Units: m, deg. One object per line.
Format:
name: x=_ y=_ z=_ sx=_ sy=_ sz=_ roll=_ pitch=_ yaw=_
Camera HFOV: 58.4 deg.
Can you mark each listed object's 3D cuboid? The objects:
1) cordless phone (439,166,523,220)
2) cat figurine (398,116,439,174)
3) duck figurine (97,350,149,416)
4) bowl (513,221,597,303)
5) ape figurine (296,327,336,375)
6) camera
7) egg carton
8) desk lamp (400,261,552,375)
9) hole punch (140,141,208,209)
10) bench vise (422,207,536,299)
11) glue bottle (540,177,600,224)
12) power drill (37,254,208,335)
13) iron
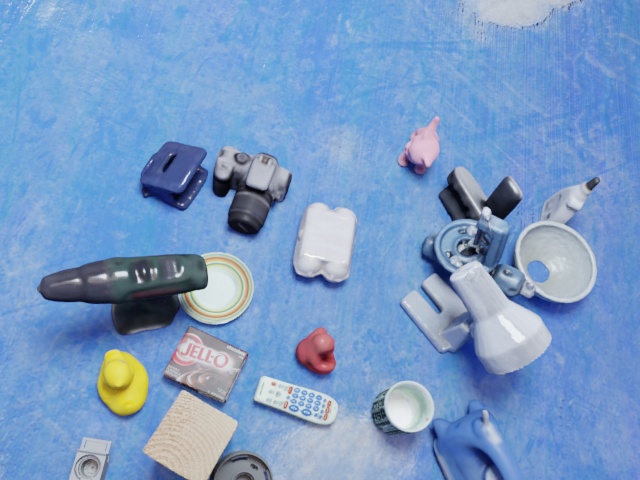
cordless phone: x=0.316 y=-0.095 z=1.092 sx=0.094 sy=0.185 sz=0.147 roll=-26 pitch=75 yaw=-19
cat figurine: x=0.210 y=-0.192 z=1.147 sx=0.067 sy=0.117 sz=0.128 roll=27 pitch=65 yaw=1
duck figurine: x=-0.310 y=0.219 z=0.891 sx=0.078 sy=0.086 sz=0.104 roll=-17 pitch=72 yaw=-17
bowl: x=0.444 y=0.052 z=1.117 sx=0.167 sy=0.074 sz=0.167 roll=4 pitch=67 yaw=-10
ape figurine: x=0.000 y=0.183 z=0.965 sx=0.076 sy=0.092 sz=0.078 roll=11 pitch=66 yaw=-6
camera: x=-0.134 y=-0.090 z=1.046 sx=0.143 sy=0.100 sz=0.137 roll=18 pitch=66 yaw=-3
egg carton: x=0.010 y=0.004 z=1.053 sx=0.107 sy=0.069 sz=0.150 roll=11 pitch=66 yaw=-6
desk lamp: x=0.259 y=0.131 z=0.971 sx=0.118 sy=0.213 sz=0.203 roll=-37 pitch=79 yaw=-22
hole punch: x=-0.266 y=-0.125 z=1.039 sx=0.101 sy=0.091 sz=0.109 roll=26 pitch=65 yaw=0
bench vise: x=0.305 y=0.018 z=1.023 sx=0.207 sy=0.219 sz=0.121 roll=18 pitch=66 yaw=-3
glue bottle: x=0.493 y=-0.077 z=1.126 sx=0.037 sy=0.173 sz=0.078 roll=23 pitch=65 yaw=-1
power drill: x=-0.288 y=0.083 z=0.885 sx=0.230 sy=0.208 sz=0.075 roll=-11 pitch=70 yaw=-15
iron: x=0.289 y=0.387 z=0.911 sx=0.119 sy=0.141 sz=0.258 roll=-21 pitch=73 yaw=-18
